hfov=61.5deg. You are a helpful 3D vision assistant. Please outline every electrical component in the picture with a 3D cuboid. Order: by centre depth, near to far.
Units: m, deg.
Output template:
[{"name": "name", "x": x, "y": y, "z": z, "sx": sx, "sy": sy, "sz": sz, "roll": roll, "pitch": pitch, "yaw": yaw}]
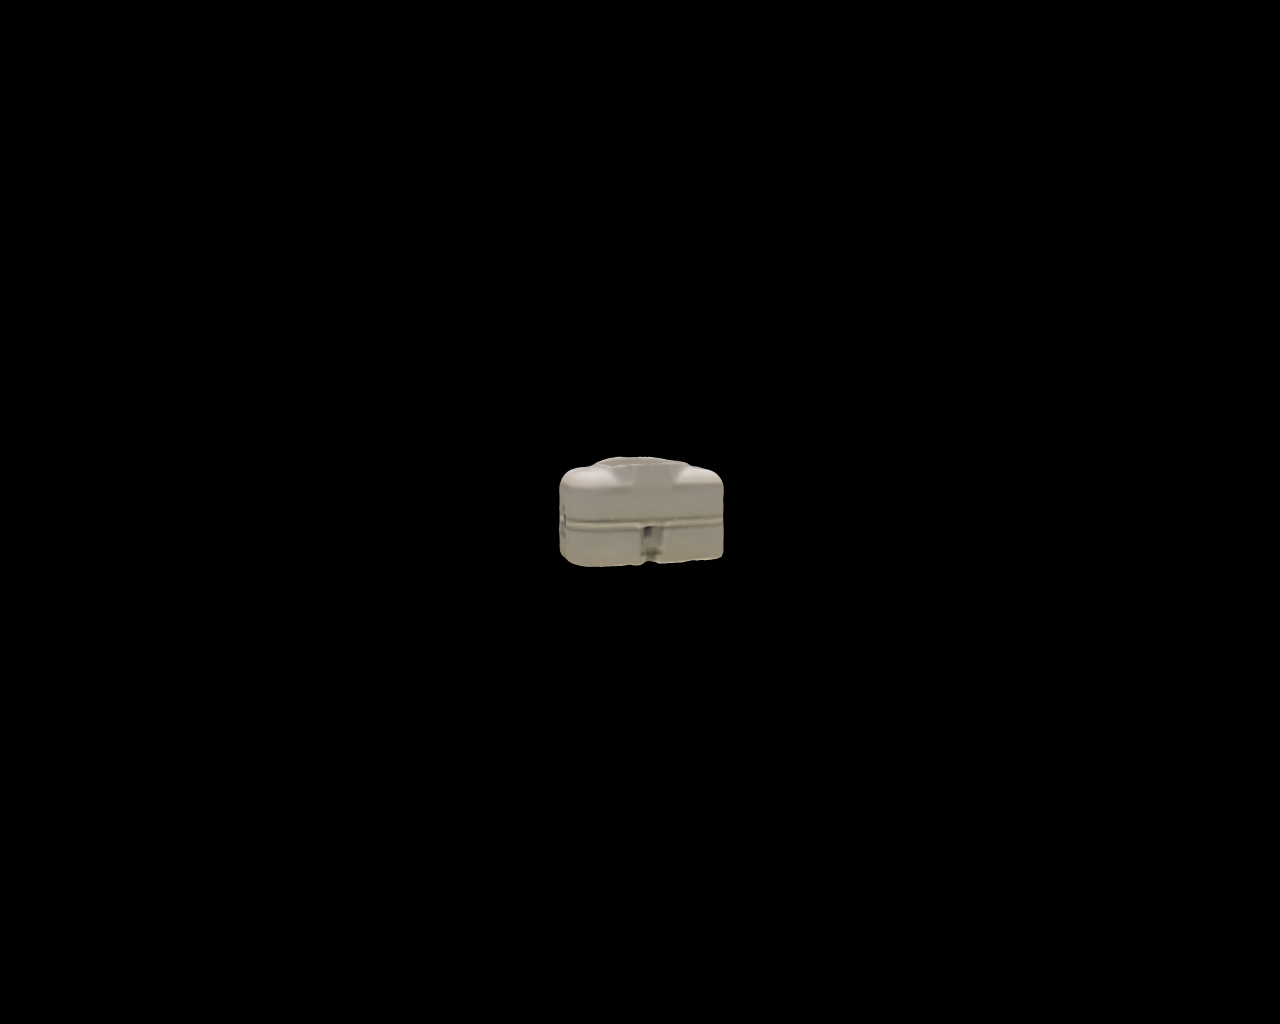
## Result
[{"name": "electrical component", "x": 0.001, "y": -0.003, "z": 0.650, "sx": 0.095, "sy": 0.059, "sz": 0.054, "roll": -2, "pitch": 8, "yaw": -14}]
